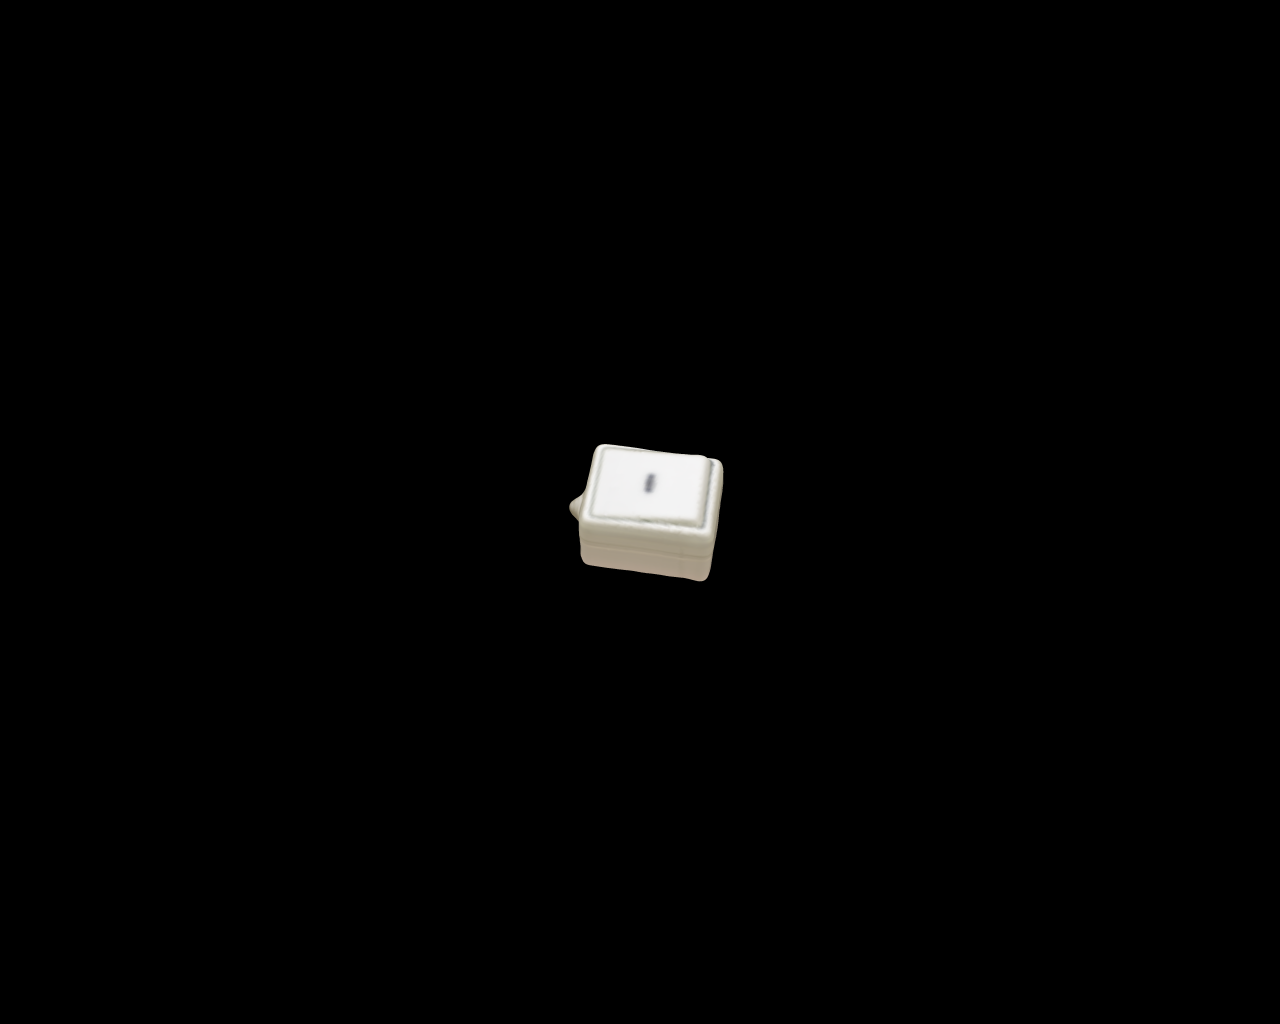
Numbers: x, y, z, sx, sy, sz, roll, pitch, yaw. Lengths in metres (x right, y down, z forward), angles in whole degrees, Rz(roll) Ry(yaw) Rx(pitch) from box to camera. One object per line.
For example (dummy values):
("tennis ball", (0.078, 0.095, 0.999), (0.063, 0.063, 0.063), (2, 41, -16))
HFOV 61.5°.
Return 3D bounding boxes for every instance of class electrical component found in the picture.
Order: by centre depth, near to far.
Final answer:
("electrical component", (0.001, -0.003, 0.650), (0.096, 0.062, 0.061), (8, -33, 5))
